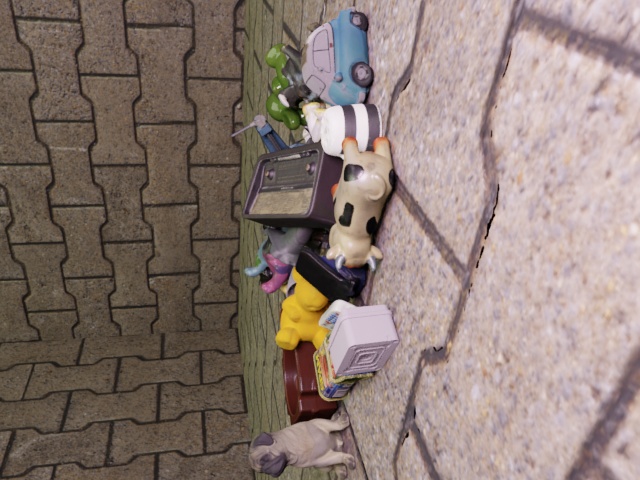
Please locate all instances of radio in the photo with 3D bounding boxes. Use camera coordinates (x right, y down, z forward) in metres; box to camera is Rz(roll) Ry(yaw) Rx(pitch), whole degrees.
[{"bbox_3d":[-0.042,-0.091,0.938,0.230,0.073,0.131,3,78,53],"label":"radio"}]

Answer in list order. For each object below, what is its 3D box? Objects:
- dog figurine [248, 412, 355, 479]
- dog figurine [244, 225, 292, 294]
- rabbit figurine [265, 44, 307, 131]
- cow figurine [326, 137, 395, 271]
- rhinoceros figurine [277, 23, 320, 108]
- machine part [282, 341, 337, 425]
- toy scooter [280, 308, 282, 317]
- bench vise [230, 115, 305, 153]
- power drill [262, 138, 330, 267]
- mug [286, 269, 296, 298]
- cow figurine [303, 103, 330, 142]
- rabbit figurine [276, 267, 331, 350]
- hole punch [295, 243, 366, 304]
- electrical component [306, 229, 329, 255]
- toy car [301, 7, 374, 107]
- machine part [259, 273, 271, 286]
[{"bbox_3d":[-0.045,0.399,1.028,0.172,0.191,0.121,103,161,-52],"label":"dog figurine"},{"bbox_3d":[-0.070,0.016,1.254,0.109,0.191,0.219,44,114,40],"label":"dog figurine"},{"bbox_3d":[-0.053,-0.309,1.151,0.159,0.121,0.170,63,145,14],"label":"rabbit figurine"},{"bbox_3d":[0.057,-0.039,0.781,0.194,0.085,0.127,105,164,-48],"label":"cow figurine"},{"bbox_3d":[-0.016,-0.317,0.992,0.190,0.073,0.112,-29,87,48],"label":"rhinoceros figurine"},{"bbox_3d":[-0.024,0.285,1.157,0.200,0.087,0.201,109,157,-56],"label":"machine part"},{"bbox_3d":[-0.066,0.220,1.359,0.184,0.075,0.135,-144,54,-80],"label":"toy scooter"},{"bbox_3d":[-0.084,-0.189,1.185,0.240,0.129,0.224,53,-174,-43],"label":"bench vise"},{"bbox_3d":[-0.025,-0.066,1.035,0.207,0.086,0.232,-49,40,22],"label":"power drill"},{"bbox_3d":[-0.029,0.097,1.187,0.107,0.081,0.109,-85,-5,-53],"label":"mug"},{"bbox_3d":[0.009,-0.206,1.000,0.167,0.068,0.098,-125,31,-67],"label":"cow figurine"},{"bbox_3d":[-0.012,0.120,1.041,0.173,0.122,0.162,97,-178,-57],"label":"rabbit figurine"},{"bbox_3d":[0.031,0.045,0.913,0.116,0.092,0.142,44,154,9],"label":"hole punch"},{"bbox_3d":[-0.002,-0.004,1.123,0.078,0.045,0.102,-66,6,-21],"label":"electrical component"},{"bbox_3d":[0.022,-0.282,0.851,0.109,0.103,0.161,170,96,-76],"label":"toy car"},{"bbox_3d":[-0.101,0.089,1.406,0.039,0.139,0.084,17,109,34],"label":"machine part"}]
